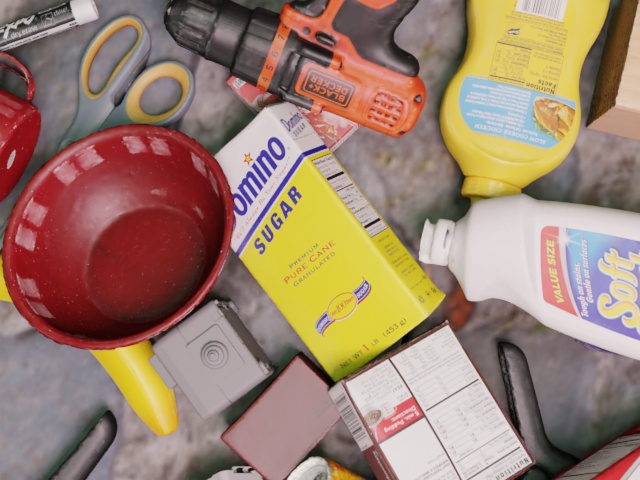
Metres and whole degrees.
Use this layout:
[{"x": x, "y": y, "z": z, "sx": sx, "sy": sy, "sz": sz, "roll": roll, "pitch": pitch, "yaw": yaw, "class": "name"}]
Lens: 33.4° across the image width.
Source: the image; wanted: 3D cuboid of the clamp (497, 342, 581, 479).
[{"x": 0.146, "y": 0.157, "z": 0.736, "sx": 0.171, "sy": 0.039, "sz": 0.120, "roll": 38, "pitch": 92, "yaw": 3, "class": "clamp"}]

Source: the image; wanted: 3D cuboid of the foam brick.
[{"x": -0.022, "y": 0.123, "z": 0.739, "sx": 0.053, "sy": 0.051, "sz": 0.078, "roll": 44, "pitch": 88, "yaw": 3, "class": "foam brick"}]

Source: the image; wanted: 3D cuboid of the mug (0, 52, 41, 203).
[{"x": -0.244, "y": -0.083, "z": 0.749, "sx": 0.081, "sy": 0.093, "sz": 0.117, "roll": 26, "pitch": 61, "yaw": 0, "class": "mug"}]

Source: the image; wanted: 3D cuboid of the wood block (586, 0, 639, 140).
[{"x": 0.299, "y": -0.101, "z": 0.722, "sx": 0.206, "sy": 0.091, "sz": 0.090, "roll": 13, "pitch": 86, "yaw": 4, "class": "wood block"}]

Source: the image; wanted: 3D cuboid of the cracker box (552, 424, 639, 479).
[{"x": 0.210, "y": 0.214, "z": 0.674, "sx": 0.213, "sy": 0.072, "sz": 0.164, "roll": -24, "pitch": 85, "yaw": -27, "class": "cracker box"}]

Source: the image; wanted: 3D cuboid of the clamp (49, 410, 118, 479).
[{"x": -0.218, "y": 0.212, "z": 0.746, "sx": 0.164, "sy": 0.036, "sz": 0.210, "roll": -5, "pitch": 88, "yaw": 1, "class": "clamp"}]

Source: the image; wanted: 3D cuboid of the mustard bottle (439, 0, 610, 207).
[{"x": 0.135, "y": -0.100, "z": 0.744, "sx": 0.096, "sy": 0.058, "sz": 0.191, "roll": 14, "pitch": 86, "yaw": -1, "class": "mustard bottle"}]

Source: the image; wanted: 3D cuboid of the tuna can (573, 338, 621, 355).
[{"x": 0.208, "y": 0.037, "z": 0.743, "sx": 0.086, "sy": 0.034, "sz": 0.086, "roll": 0, "pitch": 86, "yaw": 2, "class": "tuna can"}]

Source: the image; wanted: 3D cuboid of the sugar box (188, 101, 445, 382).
[{"x": -0.005, "y": 0.001, "z": 0.732, "sx": 0.093, "sy": 0.048, "sz": 0.176, "roll": -41, "pitch": 86, "yaw": 29, "class": "sugar box"}]

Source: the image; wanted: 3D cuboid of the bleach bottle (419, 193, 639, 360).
[{"x": 0.189, "y": 0.031, "z": 0.694, "sx": 0.251, "sy": 0.068, "sz": 0.102, "roll": 11, "pitch": 100, "yaw": 9, "class": "bleach bottle"}]

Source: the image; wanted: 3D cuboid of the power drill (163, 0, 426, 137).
[{"x": 0.008, "y": -0.174, "z": 0.685, "sx": 0.184, "sy": 0.057, "sz": 0.188, "roll": 21, "pitch": 120, "yaw": -7, "class": "power drill"}]

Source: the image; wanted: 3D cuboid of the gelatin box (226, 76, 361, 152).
[{"x": -0.011, "y": -0.106, "z": 0.765, "sx": 0.073, "sy": 0.030, "sz": 0.089, "roll": -43, "pitch": 86, "yaw": -1, "class": "gelatin box"}]

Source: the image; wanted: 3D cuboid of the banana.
[{"x": -0.173, "y": 0.062, "z": 0.759, "sx": 0.198, "sy": 0.037, "sz": 0.070, "roll": 30, "pitch": 107, "yaw": 6, "class": "banana"}]

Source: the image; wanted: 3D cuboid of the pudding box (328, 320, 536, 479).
[{"x": 0.073, "y": 0.123, "z": 0.699, "sx": 0.090, "sy": 0.039, "sz": 0.113, "roll": -27, "pitch": 80, "yaw": -20, "class": "pudding box"}]

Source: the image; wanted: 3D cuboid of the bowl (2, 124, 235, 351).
[{"x": -0.127, "y": 0.005, "z": 0.717, "sx": 0.162, "sy": 0.055, "sz": 0.162, "roll": -6, "pitch": 65, "yaw": 12, "class": "bowl"}]

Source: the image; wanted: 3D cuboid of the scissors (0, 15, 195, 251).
[{"x": -0.160, "y": -0.064, "z": 0.774, "sx": 0.096, "sy": 0.016, "sz": 0.202, "roll": 22, "pitch": 87, "yaw": 8, "class": "scissors"}]

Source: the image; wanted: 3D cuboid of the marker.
[{"x": -0.222, "y": -0.151, "z": 0.783, "sx": 0.121, "sy": 0.020, "sz": 0.020, "roll": -20, "pitch": 85, "yaw": 1, "class": "marker"}]
